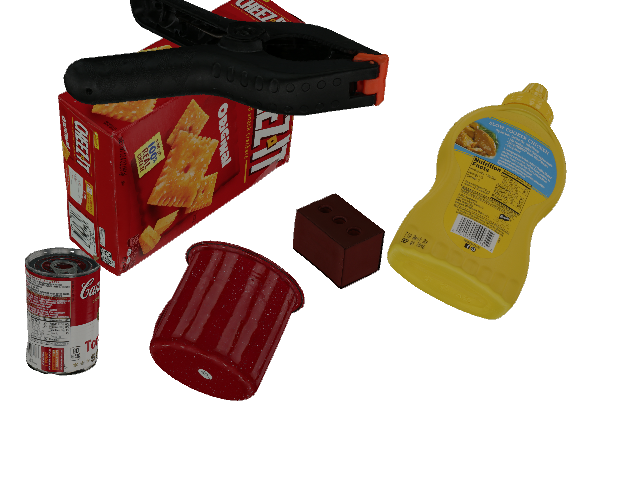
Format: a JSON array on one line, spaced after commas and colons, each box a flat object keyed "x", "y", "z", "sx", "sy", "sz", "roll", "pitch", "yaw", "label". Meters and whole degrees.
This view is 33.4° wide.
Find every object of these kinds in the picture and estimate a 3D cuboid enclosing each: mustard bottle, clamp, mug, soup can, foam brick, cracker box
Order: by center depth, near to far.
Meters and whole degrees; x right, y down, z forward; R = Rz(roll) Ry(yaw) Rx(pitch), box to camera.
[{"x": -0.052, "y": -0.096, "z": 0.589, "sx": 0.171, "sy": 0.039, "sz": 0.120, "roll": 13, "pitch": 43, "yaw": 15, "label": "clamp"}, {"x": -0.078, "y": 0.060, "z": 0.760, "sx": 0.117, "sy": 0.081, "sz": 0.093, "roll": -3, "pitch": -38, "yaw": 41, "label": "mug"}, {"x": 0.129, "y": -0.042, "z": 0.791, "sx": 0.096, "sy": 0.191, "sz": 0.058, "roll": 27, "pitch": -26, "yaw": 2, "label": "mustard bottle"}, {"x": -0.111, "y": -0.089, "z": 0.889, "sx": 0.072, "sy": 0.164, "sz": 0.213, "roll": 37, "pitch": 53, "yaw": 23, "label": "cracker box"}, {"x": -0.240, "y": 0.066, "z": 0.990, "sx": 0.068, "sy": 0.102, "sz": 0.068, "roll": 5, "pitch": 19, "yaw": -2, "label": "soup can"}, {"x": 0.017, "y": 0.000, "z": 1.042, "sx": 0.052, "sy": 0.051, "sz": 0.078, "roll": -25, "pitch": 46, "yaw": -31, "label": "foam brick"}]
